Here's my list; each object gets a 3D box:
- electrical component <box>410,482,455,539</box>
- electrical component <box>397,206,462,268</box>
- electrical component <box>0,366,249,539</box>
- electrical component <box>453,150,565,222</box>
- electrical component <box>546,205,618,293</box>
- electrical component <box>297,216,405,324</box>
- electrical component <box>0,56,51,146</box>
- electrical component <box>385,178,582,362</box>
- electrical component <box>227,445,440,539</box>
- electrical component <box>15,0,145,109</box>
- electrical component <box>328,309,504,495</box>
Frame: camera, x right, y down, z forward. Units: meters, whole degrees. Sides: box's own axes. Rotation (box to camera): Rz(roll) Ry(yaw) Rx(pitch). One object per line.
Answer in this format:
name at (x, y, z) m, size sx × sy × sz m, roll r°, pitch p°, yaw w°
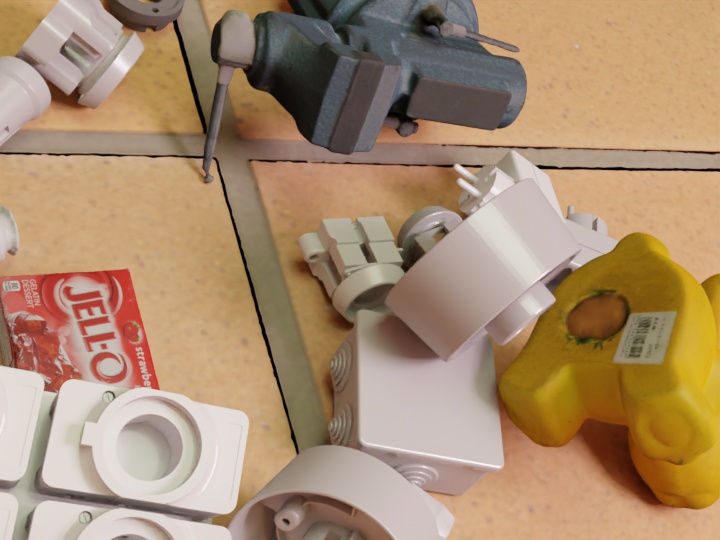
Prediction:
electrical component at (0.016, 0.133, 0.585) m, size 0.062 × 0.043 × 0.043 m, roll 36°, pitch 49°, yaw 4°
electrical component at (0.055, -0.009, 0.698) m, size 0.048 × 0.066 × 0.055 m, roll -26°, pitch 48°, yaw -12°
electrical component at (-0.152, 0.103, 0.492) m, size 0.186 × 0.060 × 0.105 m, roll 13°, pitch 70°, yaw -17°
electrical component at (0.092, -0.046, 0.723) m, size 0.076 × 0.047 × 0.083 m, roll 32°, pitch 28°, yaw -23°
electrical component at (0.155, -0.014, 0.757) m, size 0.066 × 0.047 × 0.076 m, roll 21°, pitch 50°, yaw -11°
electrical component at (0.000, 0.000, 0.673) m, size 0.066 × 0.048 × 0.055 m, roll -4°, pitch 51°, yaw -29°
electrical component at (-0.215, -0.099, 0.643) m, size 0.040 × 0.040 × 0.046 m, roll 33°, pitch 54°, yaw -1°
electrical component at (0.074, 0.007, 0.599) m, size 0.108 × 0.108 × 0.060 m, roll -32°, pitch 78°, yaw -39°
electrical component at (-0.012, 0.139, 0.533) m, size 0.099 × 0.099 × 0.064 m, roll 38°, pitch 43°, yaw 4°
electrical component at (-0.173, -0.138, 0.673) m, size 0.057 × 0.058 × 0.078 m, roll 39°, pitch 19°, yaw -20°
electrical component at (0.031, 0.079, 0.627) m, size 0.100 × 0.048 × 0.099 m, roll 13°, pitch 52°, yaw -18°
